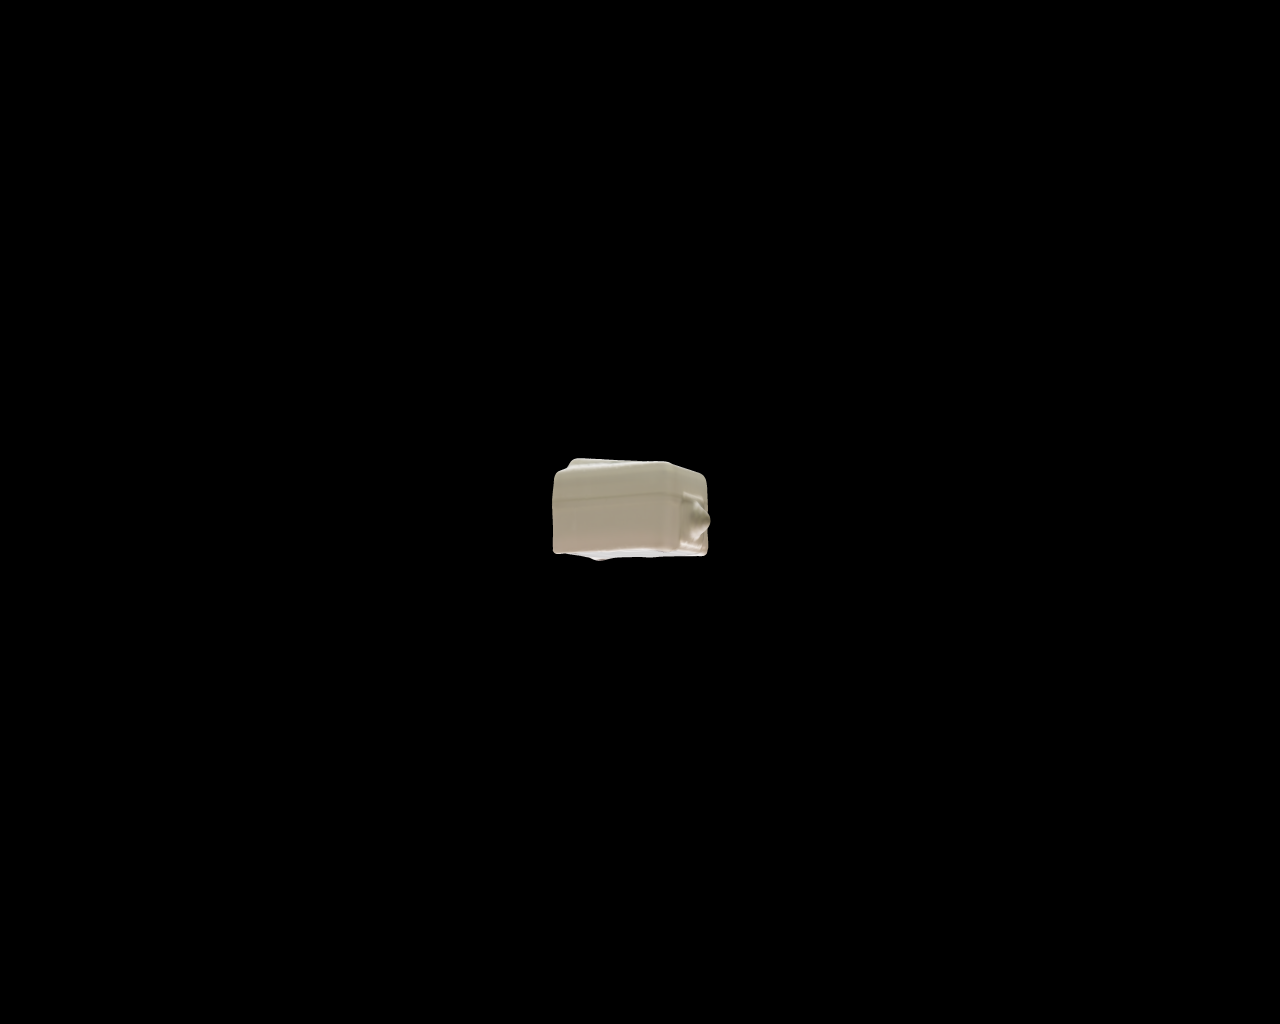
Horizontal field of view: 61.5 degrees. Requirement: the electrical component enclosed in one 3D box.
[{"bbox_3d":[0.001,-0.003,0.650,0.096,0.061,0.062,-3,-7,26],"label":"electrical component"}]
